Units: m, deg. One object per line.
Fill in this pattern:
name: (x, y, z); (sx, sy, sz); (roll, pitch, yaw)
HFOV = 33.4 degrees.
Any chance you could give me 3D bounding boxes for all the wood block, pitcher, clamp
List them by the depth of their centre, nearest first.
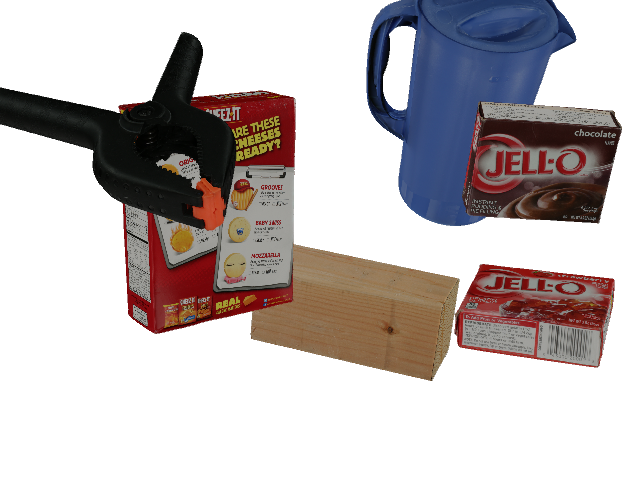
clamp: (-0.111, -0.078, 0.723); (0.164, 0.036, 0.210); (-28, 46, -27)
pitcher: (0.134, -0.134, 1.054); (0.144, 0.243, 0.149); (-30, 57, -31)
wood block: (0.037, 0.075, 1.167); (0.206, 0.091, 0.090); (12, 22, 16)

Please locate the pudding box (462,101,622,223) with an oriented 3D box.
pudding box: (0.177, -0.063, 0.864); (0.113, 0.090, 0.039); (2, 35, -2)

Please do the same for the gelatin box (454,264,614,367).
gelatin box: (0.136, 0.045, 0.672); (0.089, 0.030, 0.073); (7, 24, 19)

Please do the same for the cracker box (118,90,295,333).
cracker box: (-0.109, -0.032, 1.044); (0.163, 0.214, 0.072); (-11, 20, -35)
